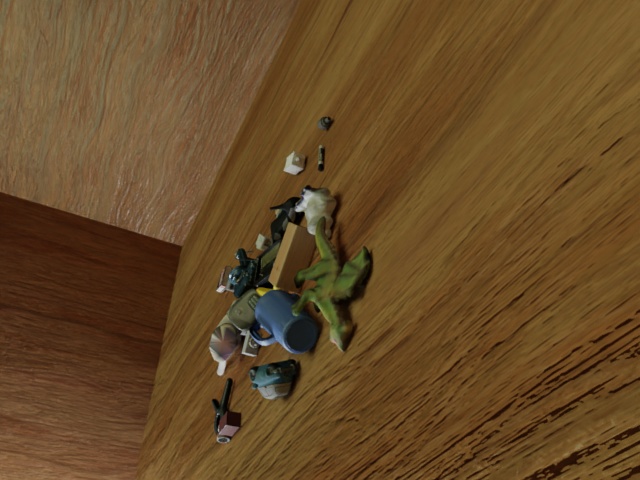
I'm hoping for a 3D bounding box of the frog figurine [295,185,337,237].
[{"bbox_3d":[0.005,-0.081,1.603,0.135,0.123,0.161,-49,65,29],"label":"frog figurine"}]

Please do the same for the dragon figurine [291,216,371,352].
[{"bbox_3d":[0.049,0.087,1.358,0.240,0.121,0.419,-20,54,42],"label":"dragon figurine"}]

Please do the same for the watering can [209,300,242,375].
[{"bbox_3d":[-0.370,0.411,2.029,0.226,0.104,0.345,-80,4,-81],"label":"watering can"}]
